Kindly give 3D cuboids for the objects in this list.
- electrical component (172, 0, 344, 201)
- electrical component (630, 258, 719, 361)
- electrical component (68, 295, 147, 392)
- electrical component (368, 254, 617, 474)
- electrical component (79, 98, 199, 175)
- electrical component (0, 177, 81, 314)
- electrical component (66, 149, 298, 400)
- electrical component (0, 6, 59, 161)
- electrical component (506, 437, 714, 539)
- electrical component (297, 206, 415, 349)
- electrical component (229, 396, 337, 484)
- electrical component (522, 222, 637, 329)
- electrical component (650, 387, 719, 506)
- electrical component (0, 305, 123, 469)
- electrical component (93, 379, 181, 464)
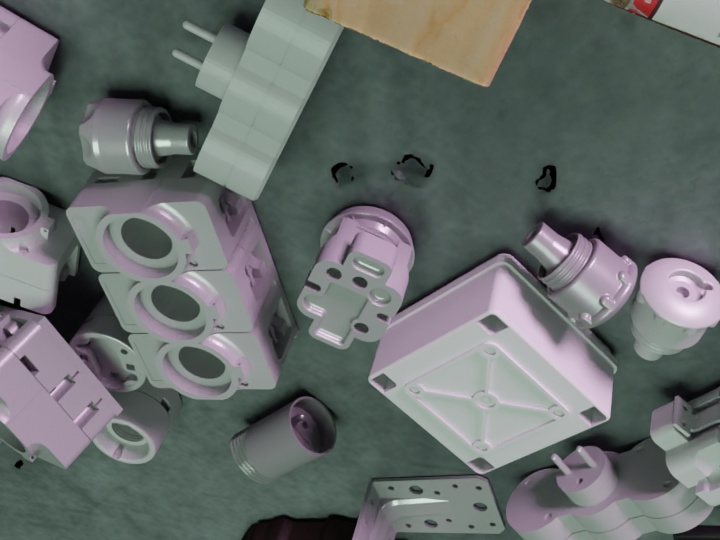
[{"bbox_3d":[-0.061,-0.103,0.556,0.074,0.052,0.138,27,133,-7],"label":"electrical component"},{"bbox_3d":[0.173,0.027,0.607,0.048,0.048,0.062,16,141,3],"label":"electrical component"},{"bbox_3d":[-0.162,0.047,0.727,0.055,0.047,0.055,9,133,10],"label":"electrical component"},{"bbox_3d":[0.081,0.060,0.656,0.109,0.056,0.109,42,130,-20],"label":"electrical component"},{"bbox_3d":[-0.123,-0.075,0.608,0.062,0.043,0.043,4,132,13],"label":"electrical component"},{"bbox_3d":[-0.228,-0.020,0.685,0.089,0.050,0.055,20,134,-1],"label":"electrical component"},{"bbox_3d":[-0.106,0.006,0.663,0.089,0.061,0.150,-1,130,19],"label":"electrical component"},{"bbox_3d":[-0.205,-0.097,0.582,0.056,0.089,0.050,30,133,-10],"label":"electrical component"},{"bbox_3d":[0.155,0.141,0.709,0.138,0.052,0.073,-25,120,33],"label":"electrical component"},{"bbox_3d":[0.000,0.000,0.627,0.058,0.057,0.078,24,134,-5],"label":"electrical component"},{"bbox_3d":[-0.059,0.125,0.768,0.043,0.043,0.081,41,130,-20],"label":"electrical component"},{"bbox_3d":[0.119,-0.001,0.599,0.062,0.048,0.048,39,131,-9],"label":"electrical component"},{"bbox_3d":[0.224,0.103,0.650,0.078,0.058,0.057,38,134,-15],"label":"electrical component"},{"bbox_3d":[-0.245,0.075,0.729,0.150,0.061,0.089,7,138,46],"label":"electrical component"},{"bbox_3d":[-0.164,0.107,0.782,0.055,0.047,0.055,9,133,10],"label":"electrical component"}]
